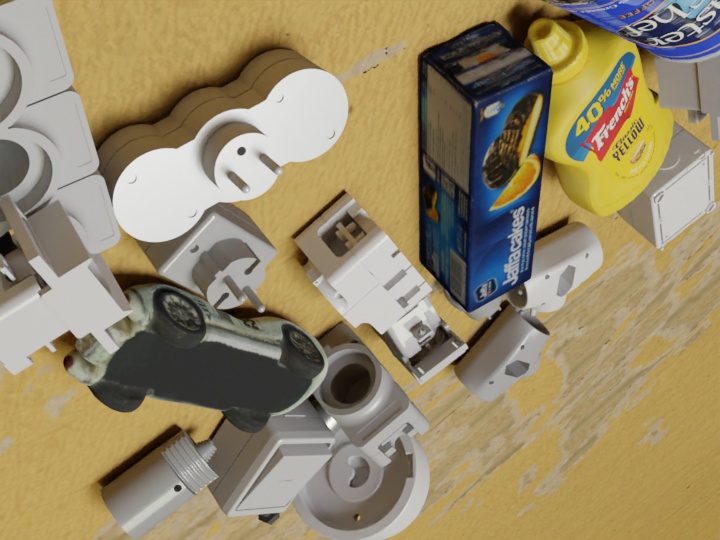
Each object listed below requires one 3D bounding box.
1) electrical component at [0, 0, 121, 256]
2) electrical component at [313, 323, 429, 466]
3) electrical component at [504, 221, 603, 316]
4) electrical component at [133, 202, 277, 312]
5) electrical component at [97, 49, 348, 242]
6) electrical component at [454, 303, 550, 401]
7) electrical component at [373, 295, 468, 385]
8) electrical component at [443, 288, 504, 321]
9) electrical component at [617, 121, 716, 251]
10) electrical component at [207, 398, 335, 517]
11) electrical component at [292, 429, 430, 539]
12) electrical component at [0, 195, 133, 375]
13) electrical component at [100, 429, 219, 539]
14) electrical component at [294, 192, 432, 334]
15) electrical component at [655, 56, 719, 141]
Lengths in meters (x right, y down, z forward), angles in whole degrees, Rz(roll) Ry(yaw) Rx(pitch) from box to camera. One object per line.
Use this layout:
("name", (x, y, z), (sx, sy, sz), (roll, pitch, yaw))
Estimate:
("electrical component", (-0.171, -0.057, 0.481), (0.089, 0.061, 0.150), (-27, 143, -19))
("electrical component", (0.000, 0.089, 0.780), (0.050, 0.089, 0.055), (-40, 146, -1))
("electrical component", (0.152, 0.008, 0.876), (0.077, 0.043, 0.079), (-26, 143, -20))
("electrical component", (-0.079, -0.004, 0.614), (0.047, 0.076, 0.066), (-46, 145, 8))
("electrical component", (-0.065, -0.060, 0.559), (0.138, 0.074, 0.052), (-31, 129, -14))
("electrical component", (0.131, 0.073, 0.929), (0.077, 0.043, 0.079), (-51, 145, 15))
("electrical component", (0.038, 0.041, 0.784), (0.042, 0.081, 0.063), (-36, 123, -7))
("electrical component", (0.089, 0.017, 0.832), (0.040, 0.040, 0.046), (-43, 152, 2))
("electrical component", (0.241, -0.068, 0.862), (0.062, 0.061, 0.096), (-38, 146, -5))
("electrical component", (-0.072, 0.142, 0.796), (0.062, 0.061, 0.096), (9, 122, -48))
("electrical component", (0.003, 0.163, 0.856), (0.108, 0.108, 0.060), (-43, 151, 3))
("electrical component", (-0.146, 0.011, 0.485), (0.064, 0.042, 0.081), (-33, 144, -8))
("electrical component", (-0.136, 0.147, 0.756), (0.081, 0.043, 0.043), (-37, 145, -6))
("electrical component", (0.000, 0.000, 0.717), (0.056, 0.050, 0.089), (-42, 146, 1))
("electrical component", (0.263, -0.152, 0.757), (0.121, 0.063, 0.078), (-35, 122, -37))
